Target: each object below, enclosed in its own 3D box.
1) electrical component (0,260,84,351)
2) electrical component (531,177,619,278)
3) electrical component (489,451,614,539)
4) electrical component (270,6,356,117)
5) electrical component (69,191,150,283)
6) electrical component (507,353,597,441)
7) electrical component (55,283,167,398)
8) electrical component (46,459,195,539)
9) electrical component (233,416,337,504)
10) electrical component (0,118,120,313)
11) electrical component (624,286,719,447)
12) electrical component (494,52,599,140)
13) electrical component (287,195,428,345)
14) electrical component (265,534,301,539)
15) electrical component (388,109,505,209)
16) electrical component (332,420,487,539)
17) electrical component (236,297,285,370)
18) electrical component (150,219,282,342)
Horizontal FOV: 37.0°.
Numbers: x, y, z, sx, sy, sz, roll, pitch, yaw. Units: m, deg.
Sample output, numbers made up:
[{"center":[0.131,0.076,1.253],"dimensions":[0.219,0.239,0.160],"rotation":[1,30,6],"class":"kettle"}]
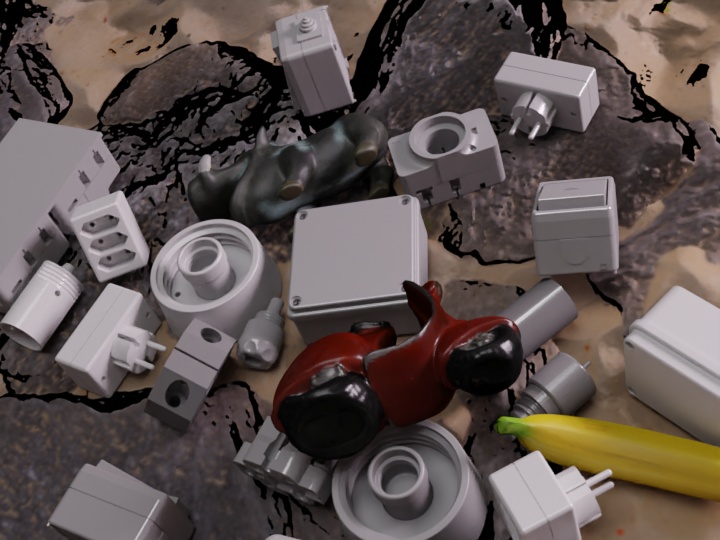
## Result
[{"center":[-0.284,0.028,0.972],"dimensions":[0.043,0.043,0.081],"rotation":[14,59,26],"class":"electrical component"},{"center":[0.171,-0.041,0.849],"dimensions":[0.062,0.061,0.096],"rotation":[-4,21,15],"class":"electrical component"},{"center":[0.135,0.155,0.714],"dimensions":[0.076,0.083,0.047],"rotation":[-27,51,-3],"class":"electrical component"},{"center":[-0.048,-0.204,1.038],"dimensions":[0.061,0.096,0.061],"rotation":[-16,51,6],"class":"electrical component"},{"center":[-0.229,-0.037,0.995],"dimensions":[0.047,0.065,0.076],"rotation":[-21,22,2],"class":"electrical component"},{"center":[0.137,0.095,0.787],"dimensions":[0.078,0.040,0.040],"rotation":[-39,52,-13],"class":"electrical component"},{"center":[-0.199,0.065,0.914],"dimensions":[0.076,0.047,0.083],"rotation":[16,60,28],"class":"electrical component"},{"center":[-0.181,0.186,0.806],"dimensions":[0.096,0.061,0.061],"rotation":[14,59,26],"class":"electrical component"},{"center":[-0.048,0.134,0.806],"dimensions":[0.078,0.058,0.057],"rotation":[13,61,31],"class":"electrical component"},{"center":[-0.325,-0.052,1.035],"dimensions":[0.105,0.060,0.186],"rotation":[12,59,26],"class":"electrical component"},{"center":[0.243,0.075,0.744],"dimensions":[0.057,0.078,0.113],"rotation":[-41,53,-18],"class":"electrical component"},{"center":[0.159,-0.146,0.959],"dimensions":[0.083,0.047,0.075],"rotation":[18,62,28],"class":"electrical component"},{"center":[0.000,0.000,0.893],"dimensions":[0.109,0.056,0.108],"rotation":[-8,52,12],"class":"electrical component"},{"center":[-0.053,0.233,0.734],"dimensions":[0.059,0.053,0.095],"rotation":[8,57,23],"class":"electrical component"},{"center":[0.075,-0.100,0.945],"dimensions":[0.089,0.055,0.050],"rotation":[-18,51,4],"class":"electrical component"},{"center":[0.032,0.156,0.761],"dimensions":[0.108,0.060,0.108],"rotation":[-9,52,11],"class":"electrical component"},{"center":[-0.078,0.050,0.894],"dimensions":[0.035,0.035,0.061],"rotation":[5,54,21],"class":"electrical component"},{"center":[-0.128,0.005,0.928],"dimensions":[0.108,0.060,0.108],"rotation":[-9,52,12],"class":"electrical component"}]
